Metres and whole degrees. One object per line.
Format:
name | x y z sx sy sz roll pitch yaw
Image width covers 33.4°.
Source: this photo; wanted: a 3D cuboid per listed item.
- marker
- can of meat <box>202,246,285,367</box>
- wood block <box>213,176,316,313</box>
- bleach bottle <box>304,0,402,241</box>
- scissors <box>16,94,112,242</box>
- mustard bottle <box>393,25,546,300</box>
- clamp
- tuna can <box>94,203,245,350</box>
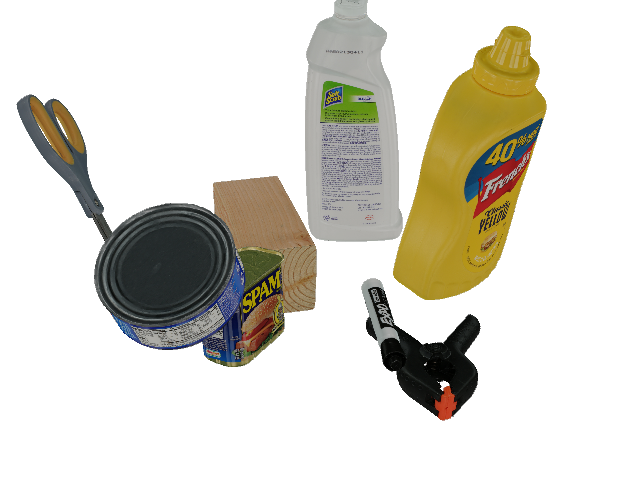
marker | 0.051 0.068 0.872 0.020 0.020 0.121 0 28 -7
can of meat | -0.077 0.065 1.053 0.058 0.084 0.101 11 27 27
wood block | -0.073 0.003 1.345 0.090 0.090 0.206 -6 28 -13
bleach bottle | 0.036 -0.121 1.056 0.102 0.251 0.068 -1 31 -3
scissors | -0.203 -0.045 0.945 0.016 0.201 0.096 -25 23 11
mustard bottle | 0.105 -0.054 0.708 0.096 0.192 0.058 -27 52 -37
clamp | 0.122 0.118 1.070 0.120 0.039 0.171 -8 30 -9
tuna can | -0.089 0.022 0.637 0.086 0.086 0.034 0 -34 12
